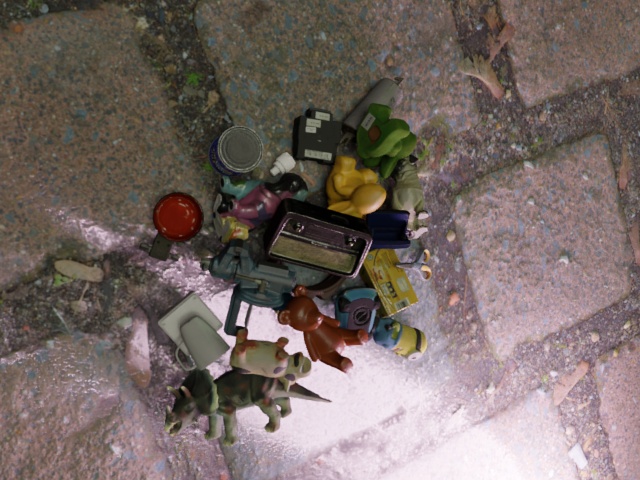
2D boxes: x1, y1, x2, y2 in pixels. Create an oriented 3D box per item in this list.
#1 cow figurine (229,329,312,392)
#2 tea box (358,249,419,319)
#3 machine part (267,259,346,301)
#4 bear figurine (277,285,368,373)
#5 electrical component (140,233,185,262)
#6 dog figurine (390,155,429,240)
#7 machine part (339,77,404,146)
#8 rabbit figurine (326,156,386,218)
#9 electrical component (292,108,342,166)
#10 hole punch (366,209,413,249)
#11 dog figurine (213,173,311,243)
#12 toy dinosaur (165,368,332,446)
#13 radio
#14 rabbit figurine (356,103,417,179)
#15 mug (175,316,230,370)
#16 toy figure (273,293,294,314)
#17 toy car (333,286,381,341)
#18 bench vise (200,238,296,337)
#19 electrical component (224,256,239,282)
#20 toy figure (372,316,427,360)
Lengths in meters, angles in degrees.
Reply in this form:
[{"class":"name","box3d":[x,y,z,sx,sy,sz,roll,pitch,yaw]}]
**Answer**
[{"class":"cow figurine","box3d":[-0.112,0.283,1.235,0.195,0.085,0.127,12,128,-14]},{"class":"tea box","box3d":[0.169,0.105,1.387,0.098,0.068,0.169,-21,80,-17]},{"class":"machine part","box3d":[-0.020,0.037,1.332,0.201,0.087,0.201,44,80,-16]},{"class":"bear figurine","box3d":[0.003,0.202,1.242,0.120,0.132,0.195,-54,128,-32]},{"class":"electrical component","box3d":[-0.366,0.014,1.243,0.094,0.021,0.063,20,86,-18]},{"class":"dog figurine","box3d":[0.222,-0.111,1.417,0.121,0.172,0.190,8,58,-7]},{"class":"machine part","box3d":[0.133,-0.328,1.371,0.079,0.079,0.243,45,79,-16]},{"class":"rabbit figurine","box3d":[0.082,-0.110,1.283,0.162,0.173,0.121,-53,128,-4]},{"class":"electrical component","box3d":[-0.008,-0.258,1.337,0.115,0.058,0.134,7,90,-22]},{"class":"hole punch","box3d":[0.165,-0.010,1.324,0.142,0.115,0.092,-2,64,2]},{"class":"dog figurine","box3d":[-0.126,-0.077,1.260,0.219,0.109,0.191,-3,138,-28]},{"class":"toy dinosaur","box3d":[-0.176,0.365,1.283,0.405,0.131,0.192,-13,97,-24]},{"class":"radio","box3d":[-0.003,-0.004,1.225,0.229,0.073,0.131,15,120,-21]},{"class":"rabbit figurine","box3d":[0.176,-0.232,1.322,0.170,0.121,0.159,6,117,-48]},{"class":"mug","box3d":[-0.274,0.230,1.199,0.109,0.081,0.107,-34,90,-9]},{"class":"toy figure","box3d":[-0.069,0.174,1.337,0.154,0.058,0.064,43,85,-21]},{"class":"toy car","box3d":[0.084,0.182,1.365,0.109,0.103,0.161,-2,109,-19]},{"class":"bench vise","box3d":[-0.178,0.127,1.226,0.223,0.129,0.240,10,106,-21]},{"class":"electrical component","box3d":[-0.202,0.060,1.294,0.102,0.045,0.078,-4,122,-16]},{"class":"toy figure","box3d":[0.205,0.254,1.424,0.180,0.082,0.089,31,84,-16]}]
